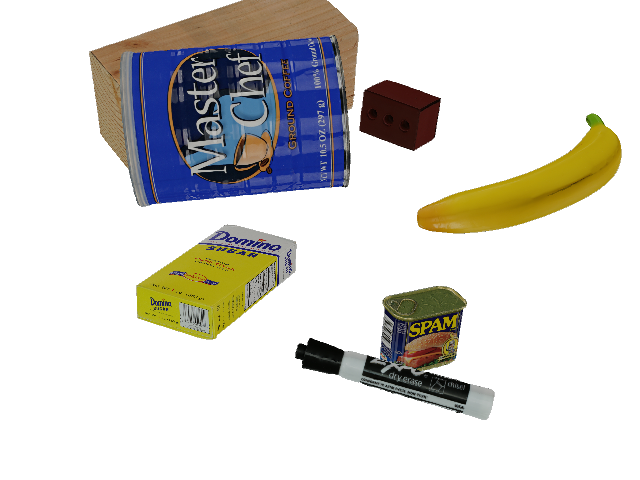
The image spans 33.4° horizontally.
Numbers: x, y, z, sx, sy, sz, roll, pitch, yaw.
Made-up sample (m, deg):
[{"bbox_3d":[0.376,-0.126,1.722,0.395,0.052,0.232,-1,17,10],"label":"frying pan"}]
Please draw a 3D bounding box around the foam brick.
[{"bbox_3d":[0.091,-0.146,1.233,0.078,0.053,0.051,23,34,28],"label":"foam brick"}]

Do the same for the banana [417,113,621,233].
[{"bbox_3d":[0.169,-0.044,0.827,0.197,0.037,0.070,-27,25,-24],"label":"banana"}]

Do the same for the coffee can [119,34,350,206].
[{"bbox_3d":[-0.056,-0.080,0.711,0.140,0.103,0.103,-6,0,-4],"label":"coffee can"}]

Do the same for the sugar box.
[{"bbox_3d":[-0.106,0.039,1.127,0.093,0.048,0.176,14,31,22],"label":"sugar box"}]

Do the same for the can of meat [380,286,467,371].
[{"bbox_3d":[0.124,0.111,1.308,0.101,0.084,0.057,-10,30,-26],"label":"can of meat"}]

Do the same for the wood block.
[{"bbox_3d":[-0.078,-0.134,0.905,0.205,0.091,0.090,-24,53,-24],"label":"wood block"}]

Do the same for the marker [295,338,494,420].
[{"bbox_3d":[0.044,0.083,0.642,0.121,0.020,0.020,15,1,4],"label":"marker"}]
